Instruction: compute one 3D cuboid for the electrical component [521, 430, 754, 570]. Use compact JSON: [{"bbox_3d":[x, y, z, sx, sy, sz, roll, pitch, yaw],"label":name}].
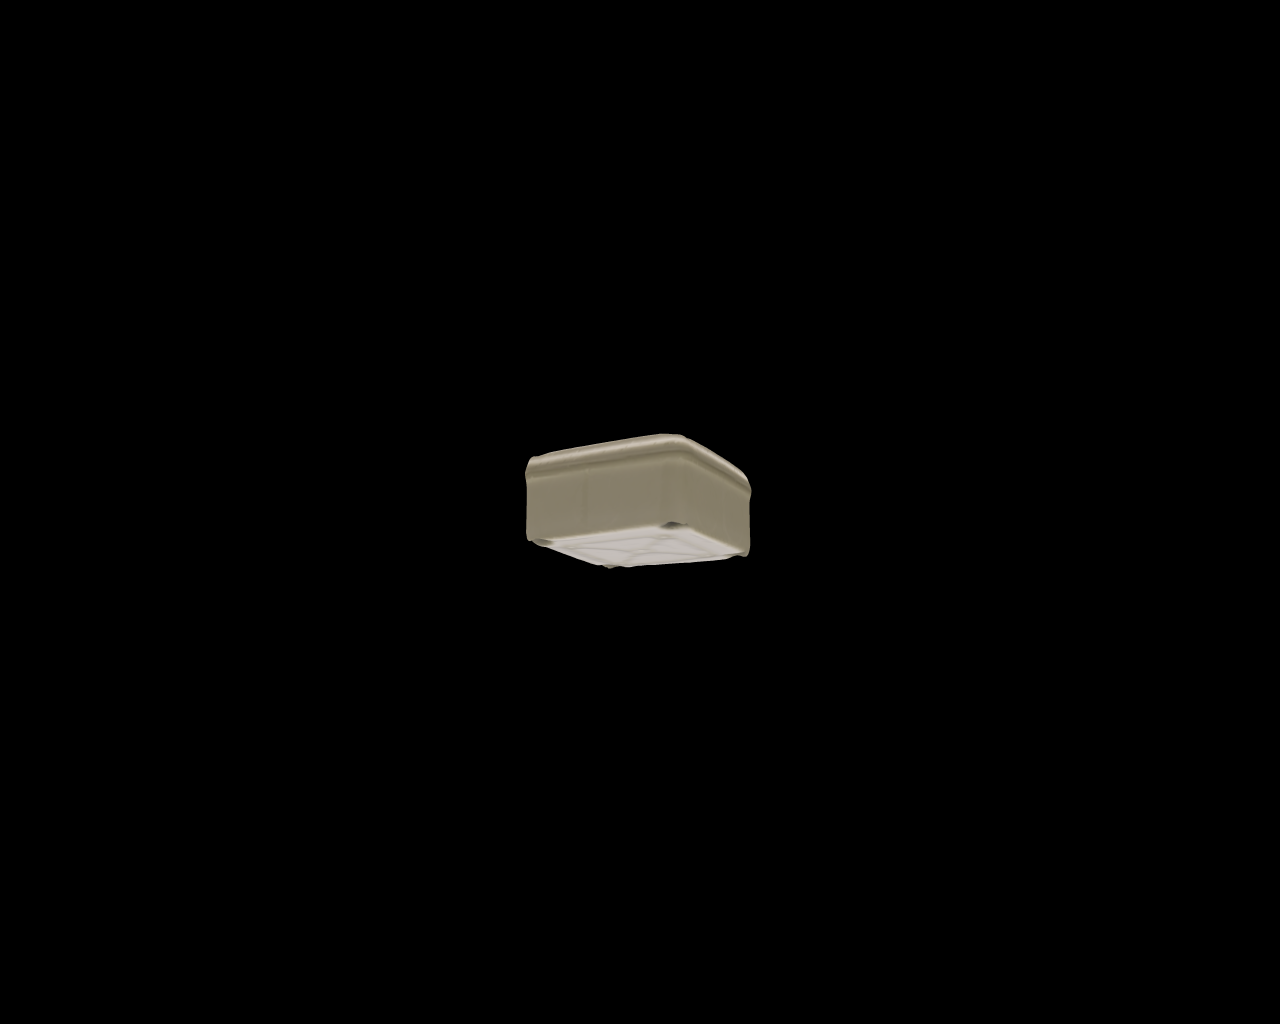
[{"bbox_3d":[0.001,-0.003,0.650,0.109,0.056,0.108,-7,-15,26],"label":"electrical component"}]
